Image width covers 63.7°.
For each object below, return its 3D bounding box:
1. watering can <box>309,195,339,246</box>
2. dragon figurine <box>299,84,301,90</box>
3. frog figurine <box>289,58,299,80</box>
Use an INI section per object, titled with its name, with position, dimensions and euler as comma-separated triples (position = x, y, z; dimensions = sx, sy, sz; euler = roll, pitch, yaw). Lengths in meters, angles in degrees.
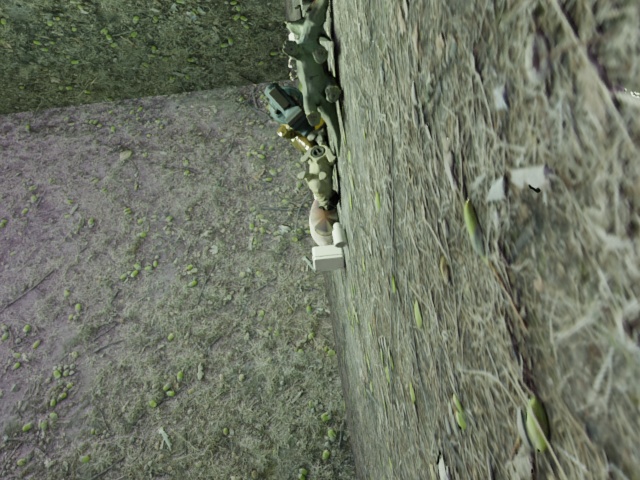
[watering can]
position = 0.006, -0.099, 1.966
dimensions = 0.104, 0.353, 0.220
euler = -8, -20, -4
[dragon figurine]
position = -0.099, -0.691, 2.588
dimensions = 0.122, 0.241, 0.414
euler = 0, 11, -6
[frog figurine]
position = -0.015, -0.511, 1.616
dimensions = 0.157, 0.122, 0.140
euler = 32, 18, -42
